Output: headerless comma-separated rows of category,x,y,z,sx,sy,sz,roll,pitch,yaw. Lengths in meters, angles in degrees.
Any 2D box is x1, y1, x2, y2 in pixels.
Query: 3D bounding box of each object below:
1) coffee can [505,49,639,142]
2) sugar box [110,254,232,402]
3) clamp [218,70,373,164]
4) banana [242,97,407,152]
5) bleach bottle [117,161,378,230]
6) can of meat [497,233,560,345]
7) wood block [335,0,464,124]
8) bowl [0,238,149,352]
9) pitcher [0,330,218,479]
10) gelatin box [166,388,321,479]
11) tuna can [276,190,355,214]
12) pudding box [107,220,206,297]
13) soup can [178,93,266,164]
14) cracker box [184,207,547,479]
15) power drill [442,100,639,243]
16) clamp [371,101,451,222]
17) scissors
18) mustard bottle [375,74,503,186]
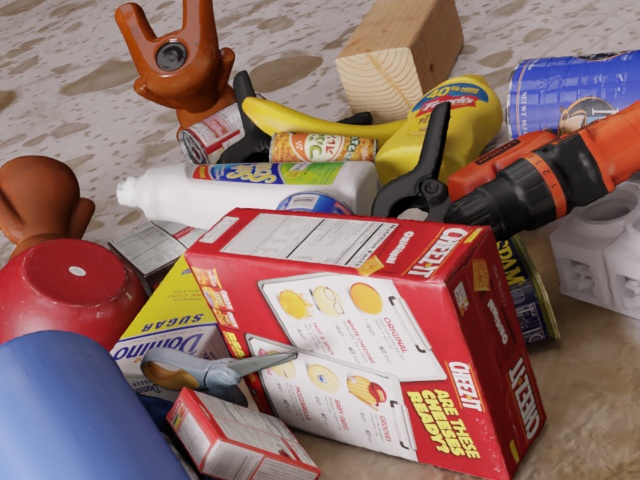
coffee can,0.252,-0.117,0.959,0.141,0.103,0.102,0,34,33
sugar box,-0.110,0.072,0.920,0.093,0.048,0.176,-4,31,26
clamp,-0.058,-0.099,1.142,0.165,0.036,0.209,25,53,14
banana,0.016,-0.114,1.120,0.197,0.037,0.069,5,42,-7
bleach bottle,-0.076,-0.039,1.015,0.251,0.068,0.102,3,23,15
can of meat,0.125,0.045,0.807,0.084,0.057,0.102,-20,28,6
wood block,0.099,-0.223,1.253,0.090,0.091,0.205,-6,31,24
bowl,-0.219,0.048,0.941,0.162,0.055,0.162,12,36,-9
pitcher,-0.142,0.166,0.708,0.149,0.145,0.243,-40,36,-11
gelatin box,-0.052,0.140,0.726,0.030,0.089,0.073,-61,32,6
tuna can,-0.006,0.001,0.935,0.086,0.086,0.033,-6,33,25
pudding box,-0.149,0.013,1.055,0.090,0.039,0.114,-30,28,-18
soup can,-0.101,-0.117,1.219,0.102,0.068,0.069,-31,30,-21
cracker box,0.030,0.064,0.721,0.214,0.164,0.072,5,39,38
power drill,0.160,-0.043,0.828,0.184,0.057,0.188,-26,5,-7
clamp,0.098,-0.049,0.956,0.171,0.039,0.120,-36,56,-10
scissors,-0.055,0.104,0.754,0.202,0.096,0.016,-4,48,48
mustard bottle,0.132,-0.117,1.080,0.096,0.058,0.191,-1,34,30
